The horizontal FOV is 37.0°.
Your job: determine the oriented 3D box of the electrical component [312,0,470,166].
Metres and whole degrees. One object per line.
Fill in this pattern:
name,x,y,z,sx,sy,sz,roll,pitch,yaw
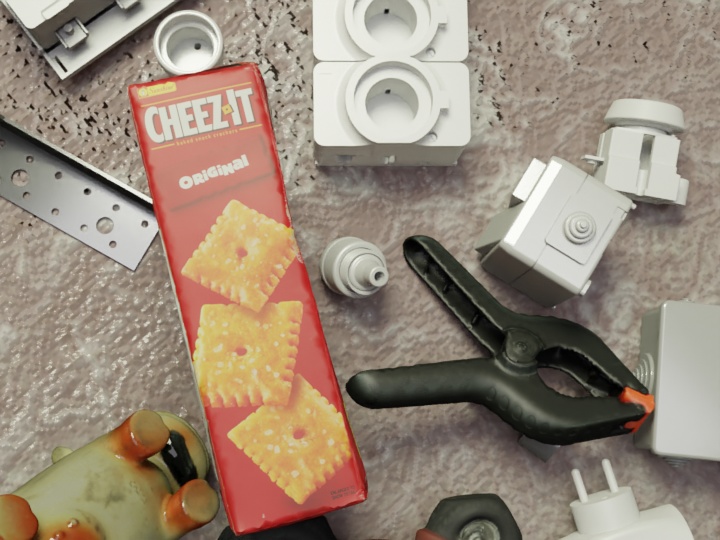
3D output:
electrical component,0.017,-0.142,0.643,0.089,0.061,0.150,0,83,-3

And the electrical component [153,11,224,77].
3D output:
electrical component,-0.100,-0.128,0.643,0.040,0.046,0.040,0,83,-3

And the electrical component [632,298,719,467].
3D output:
electrical component,0.211,0.068,0.633,0.100,0.048,0.099,6,82,-2

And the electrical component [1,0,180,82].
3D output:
electrical component,-0.153,-0.182,0.639,0.121,0.063,0.078,-37,86,-7

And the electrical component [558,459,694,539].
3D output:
electrical component,0.145,0.150,0.621,0.077,0.043,0.079,-17,84,-5

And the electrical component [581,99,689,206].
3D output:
electrical component,0.169,-0.072,0.651,0.066,0.048,0.055,10,90,-2

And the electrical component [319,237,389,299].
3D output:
electrical component,0.000,0.000,0.622,0.035,0.061,0.035,-3,98,-20

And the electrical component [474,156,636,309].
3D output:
electrical component,0.109,-0.022,0.615,0.061,0.096,0.061,32,82,3
